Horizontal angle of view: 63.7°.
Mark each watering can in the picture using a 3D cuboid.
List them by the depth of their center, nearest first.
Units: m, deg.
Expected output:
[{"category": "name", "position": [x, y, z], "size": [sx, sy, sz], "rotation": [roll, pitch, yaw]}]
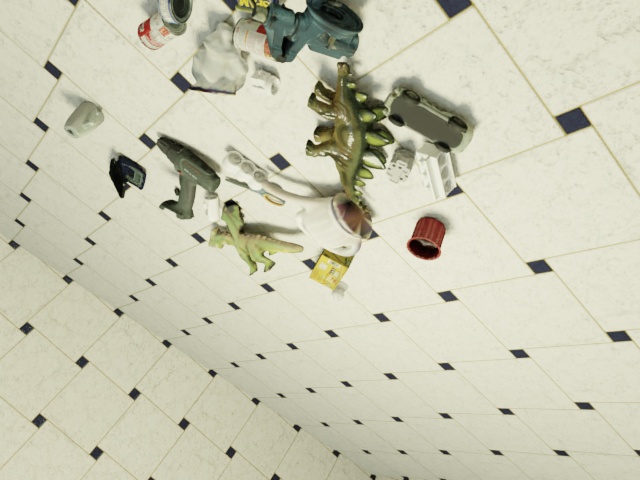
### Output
[{"category": "watering can", "position": [0.004, -0.073, 1.448], "size": [0.344, 0.106, 0.222], "rotation": [43, 142, -22]}]

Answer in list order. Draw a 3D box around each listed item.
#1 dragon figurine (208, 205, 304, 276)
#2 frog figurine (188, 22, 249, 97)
[{"category": "dragon figurine", "position": [-0.239, -0.016, 1.705], "size": [0.406, 0.125, 0.240], "rotation": [-20, 116, 46]}, {"category": "frog figurine", "position": [-0.231, -0.419, 1.191], "size": [0.138, 0.124, 0.157], "rotation": [19, 109, 26]}]
